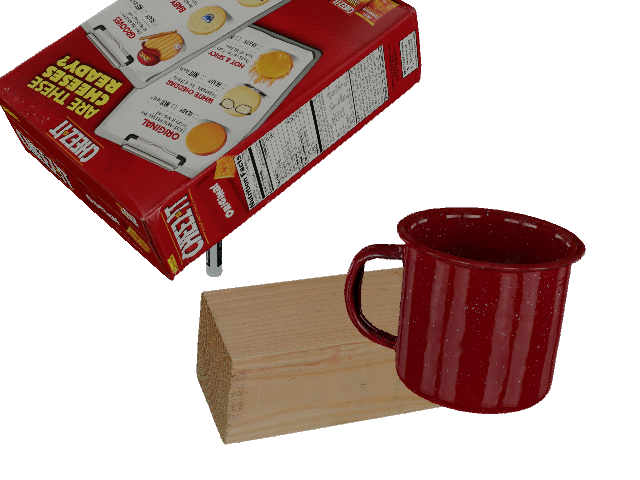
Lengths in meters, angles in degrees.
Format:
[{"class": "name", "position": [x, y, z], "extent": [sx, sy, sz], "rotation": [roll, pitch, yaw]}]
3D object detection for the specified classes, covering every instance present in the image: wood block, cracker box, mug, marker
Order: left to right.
[{"class": "cracker box", "position": [-0.068, -0.098, 0.670], "extent": [0.164, 0.213, 0.072], "rotation": [38, -22, 32]}, {"class": "marker", "position": [-0.120, -0.009, 1.199], "extent": [0.020, 0.121, 0.020], "rotation": [3, 40, -2]}, {"class": "wood block", "position": [0.011, 0.090, 0.871], "extent": [0.205, 0.090, 0.091], "rotation": [-6, 35, -20]}, {"class": "mug", "position": [0.069, 0.034, 0.544], "extent": [0.117, 0.081, 0.093], "rotation": [7, 19, 7]}]
